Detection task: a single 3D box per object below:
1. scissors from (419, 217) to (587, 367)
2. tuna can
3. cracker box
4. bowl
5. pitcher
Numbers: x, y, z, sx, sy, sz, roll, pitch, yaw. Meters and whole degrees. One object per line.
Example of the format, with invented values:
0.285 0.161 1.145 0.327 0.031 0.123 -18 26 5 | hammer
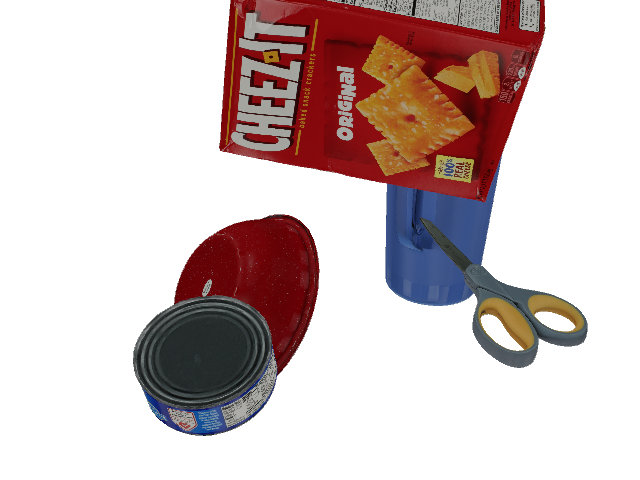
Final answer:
0.147 0.033 0.858 0.096 0.016 0.202 -2 33 -8 | scissors
-0.070 0.077 0.660 0.086 0.086 0.034 0 -43 9 | tuna can
0.038 -0.119 0.780 0.213 0.072 0.164 10 -38 -1 | cracker box
-0.074 0.046 0.886 0.055 0.162 0.162 23 -14 -36 | bowl
0.129 -0.049 1.192 0.149 0.243 0.145 -6 28 -17 | pitcher
